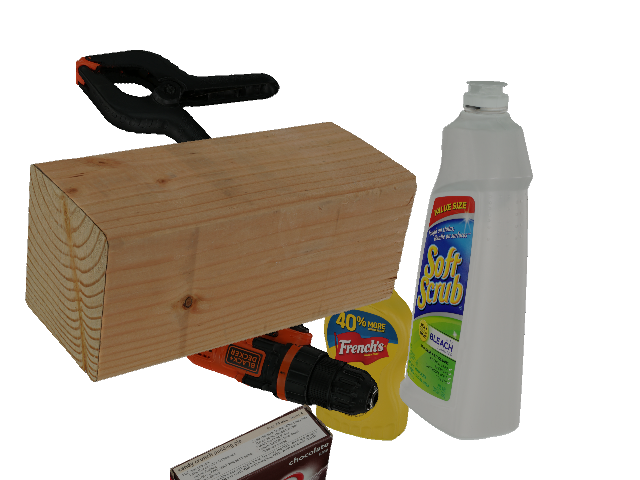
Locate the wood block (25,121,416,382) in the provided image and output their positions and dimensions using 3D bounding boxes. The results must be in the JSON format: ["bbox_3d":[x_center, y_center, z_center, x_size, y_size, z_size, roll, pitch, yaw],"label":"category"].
[{"bbox_3d":[-0.055,-0.001,0.620,0.205,0.091,0.090,-13,36,-37],"label":"wood block"}]

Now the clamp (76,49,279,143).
[{"bbox_3d":[-0.120,-0.123,0.908,0.171,0.120,0.039,28,-39,0],"label":"clamp"}]

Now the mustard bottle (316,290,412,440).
[{"bbox_3d":[0.050,0.107,1.115,0.096,0.192,0.058,11,14,25],"label":"mustard bottle"}]

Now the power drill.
[{"bbox_3d":[-0.018,0.045,0.928,0.185,0.187,0.057,15,0,21],"label":"power drill"}]

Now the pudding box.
[{"bbox_3d":[-0.049,0.173,0.741,0.113,0.090,0.039,-23,51,-29],"label":"pudding box"}]

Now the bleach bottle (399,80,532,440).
[{"bbox_3d":[0.108,0.010,0.773,0.068,0.251,0.103,-5,16,-23],"label":"bleach bottle"}]
